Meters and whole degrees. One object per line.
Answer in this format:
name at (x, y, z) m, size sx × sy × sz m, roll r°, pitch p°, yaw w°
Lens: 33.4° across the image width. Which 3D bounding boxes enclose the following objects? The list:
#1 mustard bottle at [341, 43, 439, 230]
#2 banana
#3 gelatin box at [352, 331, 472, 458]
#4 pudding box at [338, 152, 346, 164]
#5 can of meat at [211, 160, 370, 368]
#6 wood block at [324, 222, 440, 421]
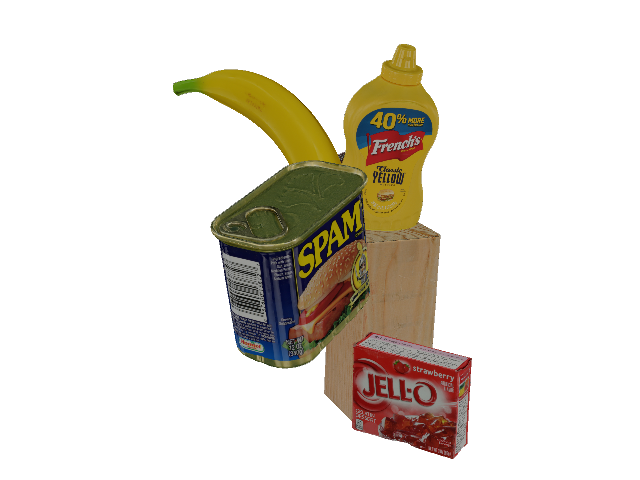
mustard bottle at (0.069, -0.105, 1.083) m, size 0.096 × 0.192 × 0.058 m, roll 3°, pitch 27°, yaw -14°
banana at (-0.030, -0.077, 0.840) m, size 0.198 × 0.069 × 0.037 m, roll 45°, pitch -4°, yaw 22°
gelatin box at (0.067, 0.115, 0.800) m, size 0.089 × 0.073 × 0.030 m, roll 12°, pitch 23°, yaw 29°
pudding box at (0.028, -0.067, 1.358) m, size 0.090 × 0.039 × 0.113 m, roll 25°, pitch 42°, yaw 36°
can of meat at (-0.013, 0.013, 0.623) m, size 0.058 × 0.084 × 0.101 m, roll 13°, pitch 34°, yaw 30°
wood block at (0.065, 0.084, 1.155) m, size 0.090 × 0.206 × 0.091 m, roll -5°, pitch 19°, yaw -23°
